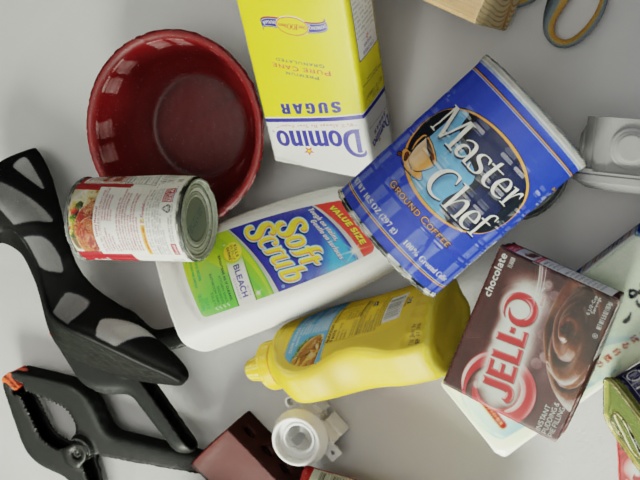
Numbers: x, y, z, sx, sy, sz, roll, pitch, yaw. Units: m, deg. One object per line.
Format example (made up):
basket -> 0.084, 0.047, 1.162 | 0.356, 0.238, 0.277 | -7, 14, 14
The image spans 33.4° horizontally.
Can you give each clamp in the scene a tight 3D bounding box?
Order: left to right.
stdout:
clamp -> -0.216, 0.201, 0.983 | 0.210, 0.036, 0.165 | 36, 107, 11
clamp -> -0.157, 0.098, 0.945 | 0.171, 0.039, 0.120 | 28, 90, 15

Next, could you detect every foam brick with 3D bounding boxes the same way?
foam brick -> -0.060, 0.196, 0.917 | 0.078, 0.053, 0.051 | 44, 110, 7

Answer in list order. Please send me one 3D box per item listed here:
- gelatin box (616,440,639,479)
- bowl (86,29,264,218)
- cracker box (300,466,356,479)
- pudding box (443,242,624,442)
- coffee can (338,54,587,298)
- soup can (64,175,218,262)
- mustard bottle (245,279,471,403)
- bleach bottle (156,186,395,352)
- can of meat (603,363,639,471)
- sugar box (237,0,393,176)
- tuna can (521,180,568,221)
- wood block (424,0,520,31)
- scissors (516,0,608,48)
gelatin box -> 0.270, 0.175, 0.804 | 0.089, 0.030, 0.073 | -3, 98, 20
bowl -> -0.111, -0.093, 0.886 | 0.162, 0.055, 0.162 | 4, 101, 20
cracker box -> 0.037, 0.313, 0.877 | 0.164, 0.072, 0.214 | 15, 104, 7
pudding box -> 0.149, 0.070, 0.745 | 0.090, 0.039, 0.113 | 26, 103, 22
coffee can -> 0.097, -0.044, 0.742 | 0.140, 0.102, 0.103 | -42, 83, 11
soup can -> -0.140, -0.017, 0.843 | 0.102, 0.068, 0.068 | 1, 99, 20
mustard bottle -> 0.020, 0.086, 0.843 | 0.192, 0.096, 0.058 | -16, 116, 32
bleach bottle -> -0.006, 0.001, 0.857 | 0.251, 0.068, 0.102 | -24, 70, 16
can of meat -> 0.250, 0.112, 0.748 | 0.084, 0.102, 0.057 | -30, 58, -3
sugar box -> -0.003, -0.130, 0.794 | 0.093, 0.048, 0.176 | 13, 135, 26
tuna can -> 0.145, -0.057, 0.804 | 0.086, 0.033, 0.086 | 1, 94, 14
wood block -> 0.052, -0.237, 0.775 | 0.206, 0.090, 0.091 | 28, 107, 18
scissors -> 0.189, -0.242, 0.773 | 0.096, 0.016, 0.202 | 19, 105, 16
